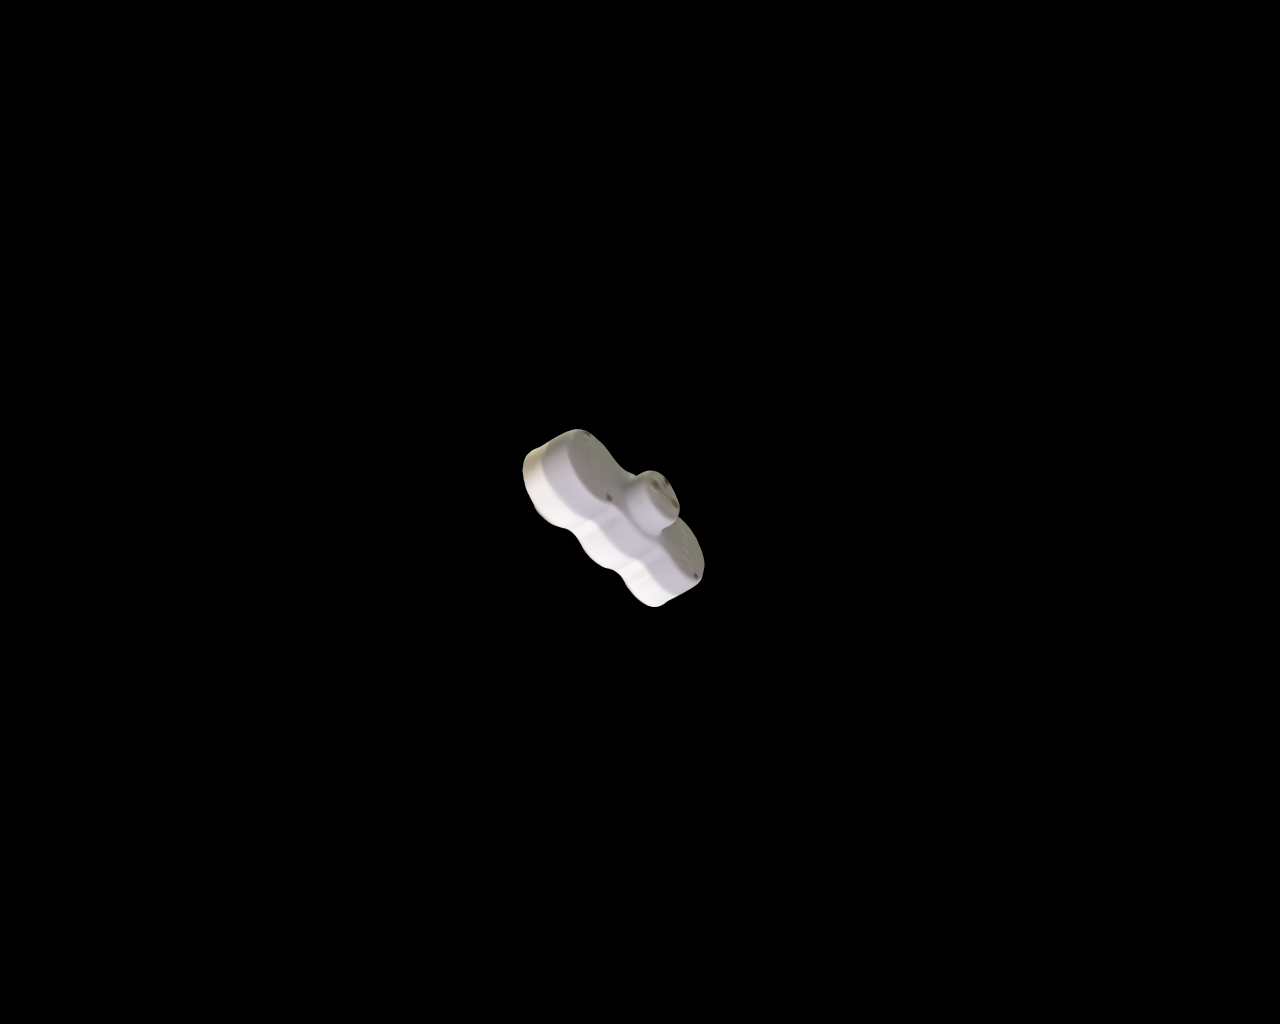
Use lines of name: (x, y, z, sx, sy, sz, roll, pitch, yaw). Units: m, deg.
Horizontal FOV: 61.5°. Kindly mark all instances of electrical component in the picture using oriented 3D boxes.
electrical component: (0.001, -0.003, 0.650, 0.073, 0.052, 0.138, -30, -54, 24)
